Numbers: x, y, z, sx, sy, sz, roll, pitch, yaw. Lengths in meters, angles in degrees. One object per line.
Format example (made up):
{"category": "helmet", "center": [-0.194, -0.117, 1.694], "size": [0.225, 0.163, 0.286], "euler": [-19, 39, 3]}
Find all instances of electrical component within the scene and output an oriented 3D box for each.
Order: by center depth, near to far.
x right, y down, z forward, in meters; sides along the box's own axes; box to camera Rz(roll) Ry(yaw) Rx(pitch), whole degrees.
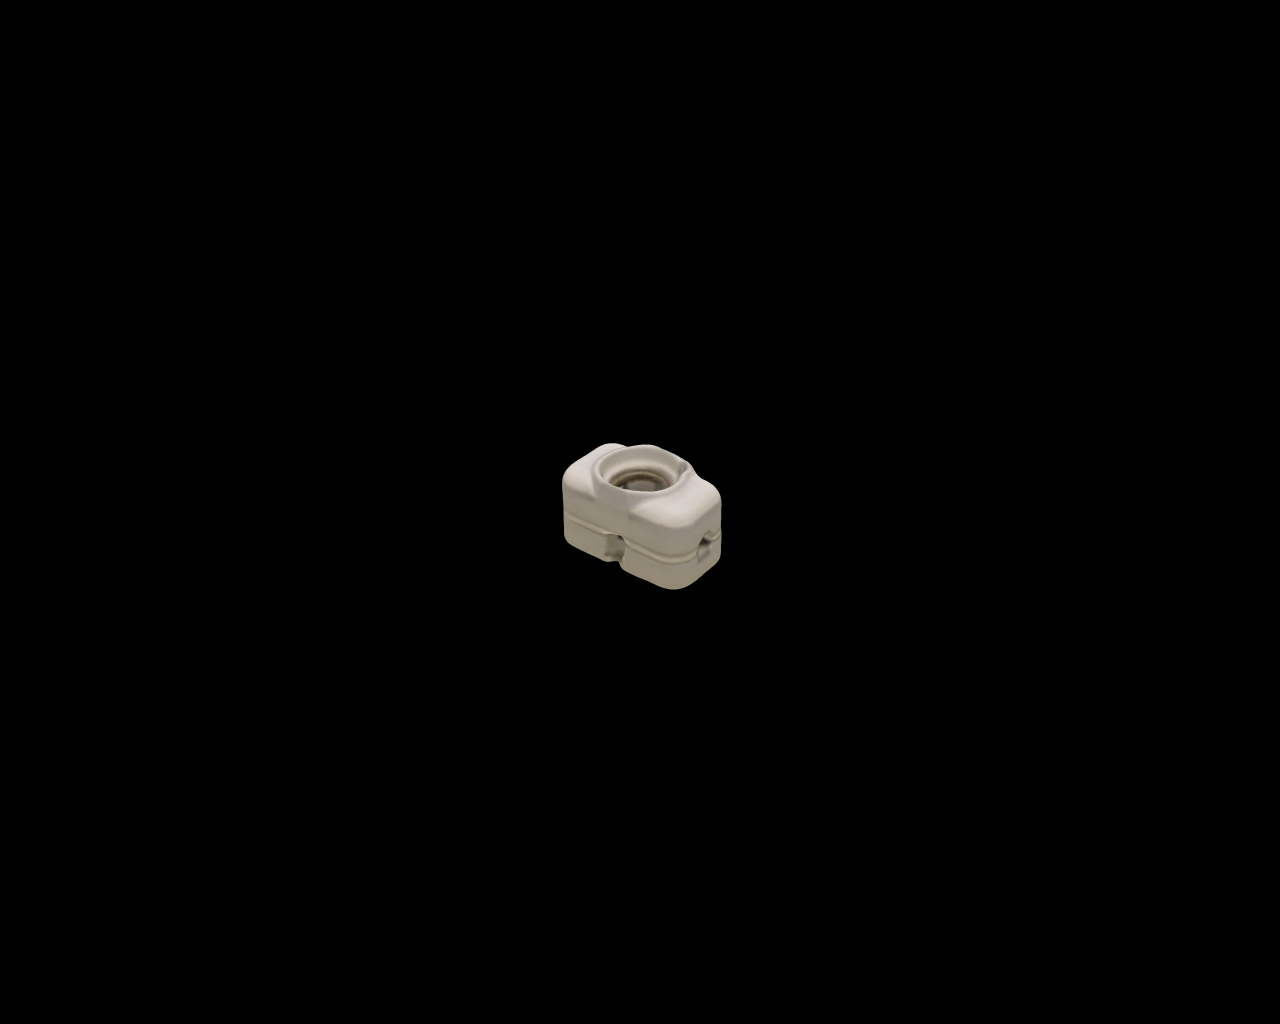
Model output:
{"category": "electrical component", "center": [0.001, -0.003, 0.650], "size": [0.095, 0.059, 0.054], "euler": [24, 41, 31]}
